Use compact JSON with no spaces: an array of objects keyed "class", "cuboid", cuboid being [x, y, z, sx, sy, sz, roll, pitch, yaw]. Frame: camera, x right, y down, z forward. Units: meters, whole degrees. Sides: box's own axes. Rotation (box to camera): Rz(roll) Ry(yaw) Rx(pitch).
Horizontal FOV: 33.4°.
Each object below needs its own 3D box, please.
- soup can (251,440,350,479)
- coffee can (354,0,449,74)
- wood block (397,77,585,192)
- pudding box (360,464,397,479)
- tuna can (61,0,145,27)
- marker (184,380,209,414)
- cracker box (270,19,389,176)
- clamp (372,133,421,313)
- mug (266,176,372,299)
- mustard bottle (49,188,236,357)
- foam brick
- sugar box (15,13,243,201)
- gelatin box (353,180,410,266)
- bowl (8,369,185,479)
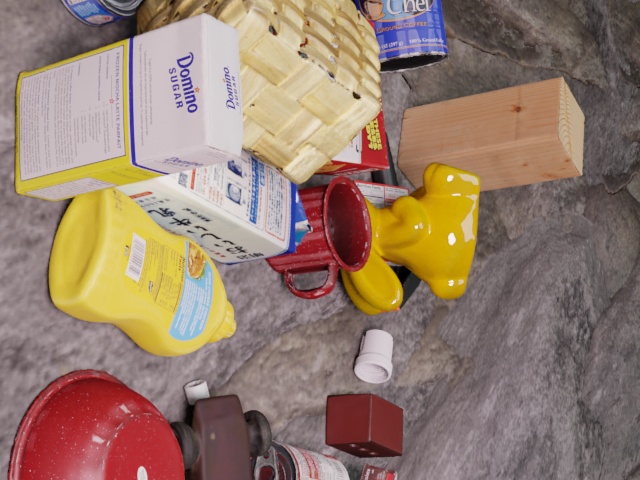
[{"class":"soup can","cuboid":[-0.024,0.220,0.959,0.102,0.069,0.068,30,57,-55]},{"class":"coffee can","cuboid":[0.092,-0.275,1.253,0.102,0.103,0.140,-7,89,-60]},{"class":"wood block","cuboid":[0.210,-0.122,1.314,0.090,0.206,0.090,44,47,-46]},{"class":"pudding box","cuboid":[0.049,0.289,1.056,0.113,0.039,0.090,86,19,-48]},{"class":"tuna can","cuboid":[-0.174,-0.215,0.846,0.086,0.034,0.086,22,64,-56]},{"class":"marker","cuboid":[-0.091,0.178,0.903,0.020,0.020,0.121,-29,108,-59]},{"class":"cracker box","cuboid":[-0.013,-0.152,1.074,0.213,0.072,0.164,0,84,-61]},{"class":"clamp","cuboid":[0.100,-0.008,1.260,0.164,0.036,0.210,30,58,-44]},{"class":"mug","cuboid":[-0.007,0.001,1.031,0.093,0.082,0.117,30,57,-54]},{"class":"mustard bottle","cuboid":[-0.126,0.039,0.839,0.191,0.058,0.096,37,52,-50]},{"class":"foam brick","cuboid":[0.047,0.193,1.105,0.078,0.053,0.051,34,54,-52]},{"class":"sugar box","cuboid":[-0.134,-0.087,0.737,0.048,0.176,0.093,15,70,-58]},{"class":"gelatin box","cuboid":[0.063,-0.018,1.182,0.073,0.030,0.089,6,75,-28]},{"class":"bowl","cuboid":[-0.147,0.173,0.771,0.161,0.055,0.162,24,62,-56]}]
